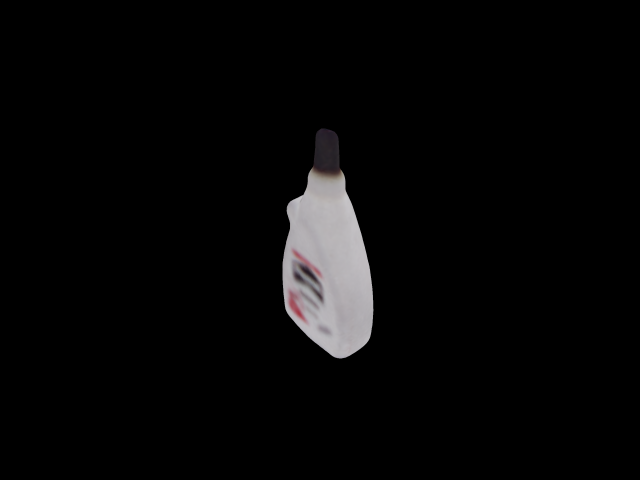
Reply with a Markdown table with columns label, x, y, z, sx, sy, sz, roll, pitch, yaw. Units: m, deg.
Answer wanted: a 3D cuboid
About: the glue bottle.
| label | x | y | z | sx | sy | sz | roll | pitch | yaw |
| --- | --- | --- | --- | --- | --- | --- | --- | --- | --- |
| glue bottle | 0.004 | 0.001 | 0.400 | 0.037 | 0.173 | 0.077 | -29 | 46 | -32 |
